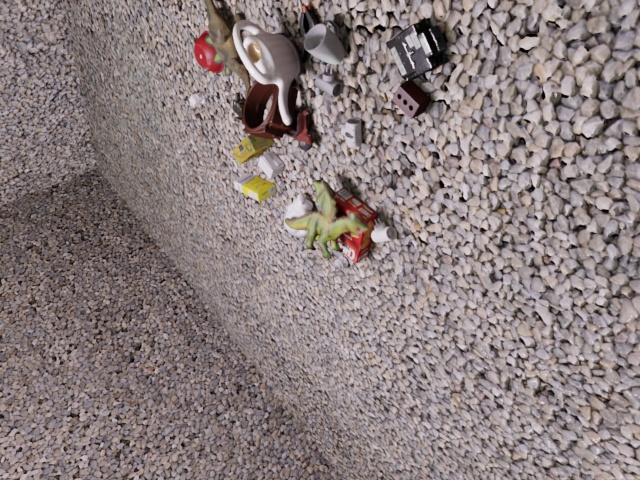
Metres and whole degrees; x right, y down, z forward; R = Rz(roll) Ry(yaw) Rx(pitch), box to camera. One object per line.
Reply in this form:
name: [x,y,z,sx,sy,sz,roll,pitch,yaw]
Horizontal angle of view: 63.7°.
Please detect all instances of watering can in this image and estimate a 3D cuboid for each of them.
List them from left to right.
watering can: [-0.131,-0.511,1.552,0.102,0.227,0.348,-30,91,41]

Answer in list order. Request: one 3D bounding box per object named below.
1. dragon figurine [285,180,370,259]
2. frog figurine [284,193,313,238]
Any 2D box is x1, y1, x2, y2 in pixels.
dragon figurine: [0.005,-0.087,1.722,0.415,0.123,0.238,30,121,42]
frog figurine: [-0.078,-0.090,1.933,0.156,0.123,0.140,86,161,-55]
